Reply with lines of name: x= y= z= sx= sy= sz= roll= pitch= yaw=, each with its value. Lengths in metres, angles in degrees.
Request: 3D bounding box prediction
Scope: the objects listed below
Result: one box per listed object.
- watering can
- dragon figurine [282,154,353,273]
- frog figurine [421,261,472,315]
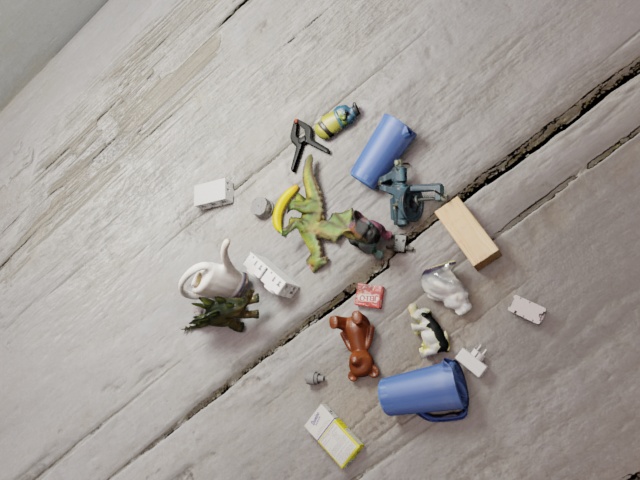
watering can: x=-0.347 y=0.124 z=1.813 sx=0.342 sy=0.222 sz=0.106 roll=-40 pitch=45 yaw=31
dragon figurine: x=0.006 y=-0.091 z=1.817 sx=0.243 sy=0.121 sz=0.413 roll=15 pitch=83 yaw=11
frog figurine: x=0.375 y=0.152 z=1.540 sx=0.135 sy=0.123 sz=0.161 roll=-32 pitch=69 yaw=51
